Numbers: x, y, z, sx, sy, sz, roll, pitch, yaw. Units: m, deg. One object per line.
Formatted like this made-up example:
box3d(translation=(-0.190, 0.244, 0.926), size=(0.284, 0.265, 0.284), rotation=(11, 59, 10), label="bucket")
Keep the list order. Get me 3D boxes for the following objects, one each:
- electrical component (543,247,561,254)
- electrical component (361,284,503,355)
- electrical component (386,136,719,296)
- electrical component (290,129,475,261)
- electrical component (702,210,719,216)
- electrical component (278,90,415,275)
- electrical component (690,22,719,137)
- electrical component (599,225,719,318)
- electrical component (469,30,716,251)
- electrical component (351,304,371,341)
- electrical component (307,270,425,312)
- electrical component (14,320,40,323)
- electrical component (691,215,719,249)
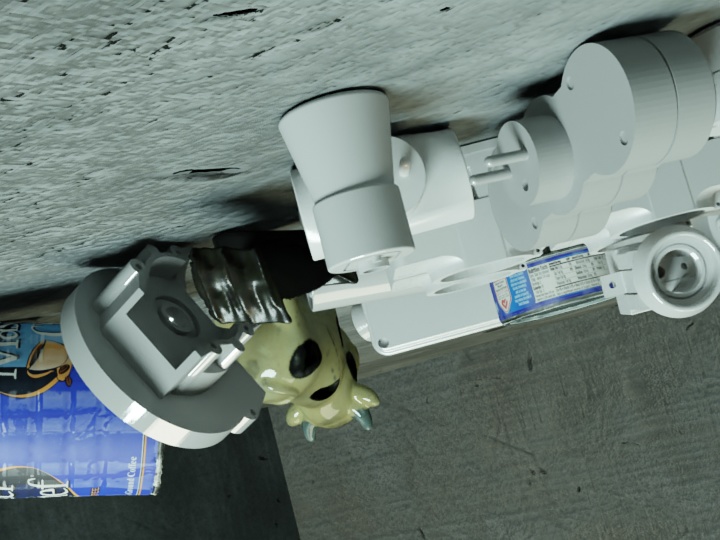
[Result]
box3d(translation=(0.091, -0.023, 0.710), size=(0.100, 0.048, 0.099), rotation=(-15, 172, 2), label="electrical component")
box3d(translation=(0.058, 0.014, 0.806), size=(0.113, 0.078, 0.057), rotation=(-16, 175, 8), label="electrical component")
box3d(translation=(0.103, -0.037, 0.588), size=(0.186, 0.060, 0.105), rotation=(-14, 172, -2), label="electrical component")
box3d(translation=(0.010, -0.037, 0.478), size=(0.077, 0.043, 0.079), rotation=(-15, 173, -1), label="electrical component")
box3d(translation=(0.219, -0.059, 0.675), size=(0.138, 0.052, 0.074), rotation=(-17, 172, 20), label="electrical component")
box3d(translation=(-0.003, -0.031, 0.415), size=(0.044, 0.065, 0.044), rotation=(-14, 172, -2), label="electrical component")
box3d(translation=(0.192, -0.077, 0.418), size=(0.052, 0.073, 0.138), rotation=(-9, 171, -36), label="electrical component")
box3d(translation=(0.164, 0.001, 0.573), size=(0.066, 0.048, 0.055), rotation=(-14, 180, -4), label="electrical component")
box3d(translation=(0.083, -0.049, 0.458), size=(0.074, 0.052, 0.138), rotation=(-13, 164, -18), label="electrical component")
box3d(translation=(0.030, 0.041, 1.086), size=(0.065, 0.044, 0.044), rotation=(-24, 169, 28), label="electrical component")
box3d(translation=(0.000, 0.000, 0.725), size=(0.077, 0.043, 0.079), rotation=(-10, -179, -8), label="electrical component")
box3d(translation=(-0.235, 0.087, 0.712), size=(0.059, 0.095, 0.054), rotation=(-22, 170, 42), label="electrical component")
box3d(translation=(0.299, -0.043, 0.797), size=(0.064, 0.099, 0.099), rotation=(-16, 175, -45), label="electrical component")
